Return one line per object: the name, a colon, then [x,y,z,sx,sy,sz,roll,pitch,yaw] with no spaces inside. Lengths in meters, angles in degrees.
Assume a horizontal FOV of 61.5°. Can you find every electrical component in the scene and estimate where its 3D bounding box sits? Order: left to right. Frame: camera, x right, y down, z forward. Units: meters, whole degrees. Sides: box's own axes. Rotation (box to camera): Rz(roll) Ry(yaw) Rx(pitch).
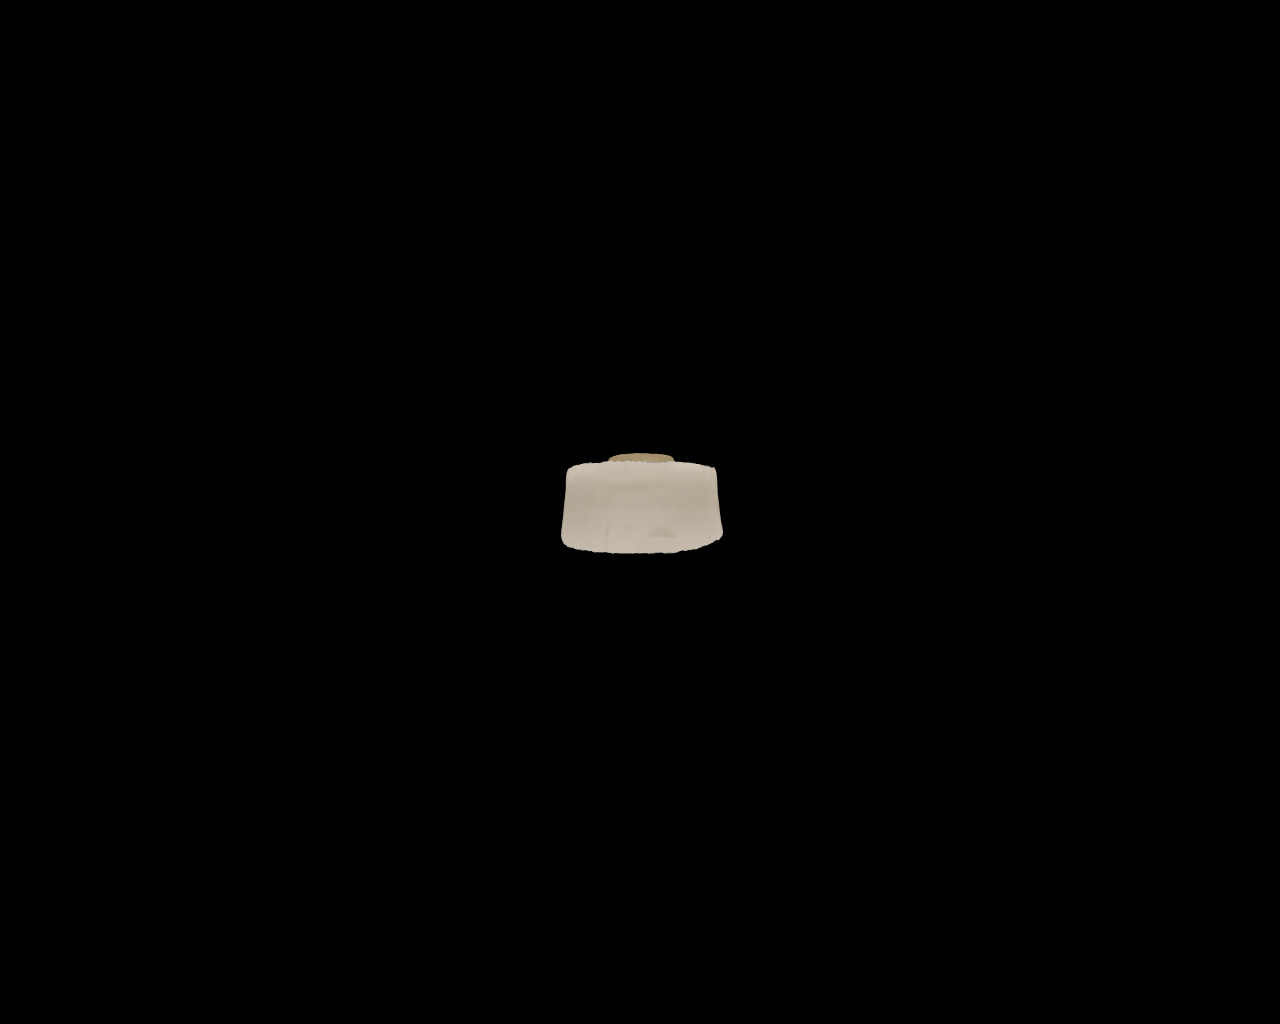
electrical component: [0.001,-0.003,0.650,0.099,0.064,0.099,0,-3,0]
